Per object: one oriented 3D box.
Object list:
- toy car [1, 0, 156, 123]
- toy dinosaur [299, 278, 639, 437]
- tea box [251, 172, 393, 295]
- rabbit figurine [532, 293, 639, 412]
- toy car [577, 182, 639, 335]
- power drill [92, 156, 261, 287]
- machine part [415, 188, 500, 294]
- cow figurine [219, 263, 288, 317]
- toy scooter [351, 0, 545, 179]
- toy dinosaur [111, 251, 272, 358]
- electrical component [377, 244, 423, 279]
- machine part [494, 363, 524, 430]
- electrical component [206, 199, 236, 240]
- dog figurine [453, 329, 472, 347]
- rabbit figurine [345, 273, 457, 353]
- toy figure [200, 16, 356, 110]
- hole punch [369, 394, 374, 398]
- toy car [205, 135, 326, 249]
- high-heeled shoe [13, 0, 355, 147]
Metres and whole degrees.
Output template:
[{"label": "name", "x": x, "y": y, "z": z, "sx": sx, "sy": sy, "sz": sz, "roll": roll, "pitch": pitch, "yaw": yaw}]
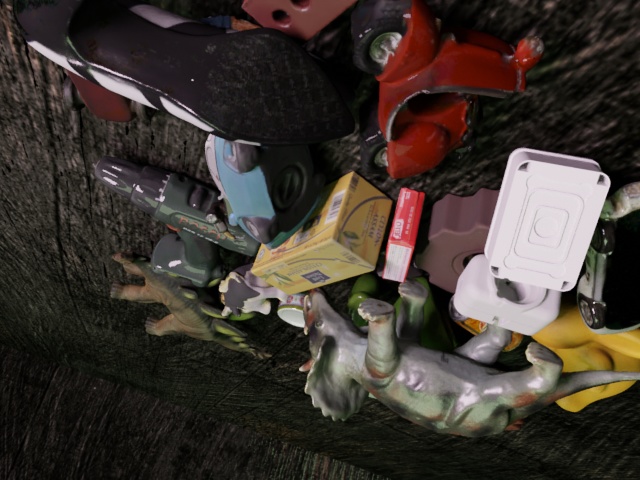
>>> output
[{"label": "toy car", "x": -0.214, "y": -0.181, "z": 0.495, "sx": 0.089, "sy": 0.053, "sz": 0.202, "roll": 9, "pitch": 154, "yaw": 4}, {"label": "toy dinosaur", "x": 0.144, "y": 0.165, "z": 0.638, "sx": 0.405, "sy": 0.131, "sz": 0.192, "roll": 19, "pitch": 120, "yaw": 13}, {"label": "tea box", "x": -0.001, "y": -0.002, "z": 0.644, "sx": 0.068, "sy": 0.098, "sz": 0.170, "roll": 33, "pitch": 150, "yaw": -25}, {"label": "rabbit figurine", "x": 0.324, "y": 0.124, "z": 0.662, "sx": 0.173, "sy": 0.122, "sz": 0.162, "roll": 37, "pitch": 142, "yaw": -24}, {"label": "toy car", "x": 0.300, "y": 0.023, "z": 0.531, "sx": 0.074, "sy": 0.056, "sz": 0.201, "roll": -12, "pitch": 130, "yaw": 9}, {"label": "power drill", "x": -0.195, "y": -0.020, "z": 0.751, "sx": 0.232, "sy": 0.086, "sz": 0.207, "roll": 19, "pitch": 144, "yaw": -8}, {"label": "machine part", "x": 0.195, "y": 0.015, "z": 0.608, "sx": 0.179, "sy": 0.056, "sz": 0.179, "roll": 15, "pitch": 152, "yaw": 8}, {"label": "cow figurine", "x": -0.123, "y": 0.085, "z": 0.857, "sx": 0.098, "sy": 0.068, "sz": 0.167, "roll": 0, "pitch": 160, "yaw": -28}, {"label": "toy scooter", "x": 0.095, "y": -0.113, "z": 0.423, "sx": 0.135, "sy": 0.075, "sz": 0.183, "roll": -3, "pitch": 153, "yaw": 5}, {"label": "toy dinosaur", "x": -0.227, "y": 0.133, "z": 1.002, "sx": 0.199, "sy": 0.105, "sz": 0.470, "roll": 3, "pitch": 153, "yaw": 19}, {"label": "electrical component", "x": 0.103, "y": 0.027, "z": 0.714, "sx": 0.063, "sy": 0.021, "sz": 0.094, "roll": 37, "pitch": 147, "yaw": -31}, {"label": "machine part", "x": 0.263, "y": 0.282, "z": 1.005, "sx": 0.201, "sy": 0.087, "sz": 0.201, "roll": 30, "pitch": 148, "yaw": -22}, {"label": "electrical component", "x": -0.084, "y": -0.041, "z": 0.641, "sx": 0.102, "sy": 0.045, "sz": 0.078, "roll": 2, "pitch": 126, "yaw": 3}, {"label": "dog figurine", "x": 0.131, "y": 0.171, "z": 0.866, "sx": 0.219, "sy": 0.108, "sz": 0.191, "roll": 34, "pitch": 148, "yaw": -23}, {"label": "rabbit figurine", "x": 0.092, "y": 0.132, "z": 0.759, "sx": 0.170, "sy": 0.121, "sz": 0.159, "roll": -24, "pitch": 102, "yaw": 15}, {"label": "toy figure", "x": -0.045, "y": -0.146, "z": 0.460, "sx": 0.154, "sy": 0.058, "sz": 0.064, "roll": 29, "pitch": 142, "yaw": -10}, {"label": "hole punch", "x": 0.087, "y": 0.221, "z": 1.014, "sx": 0.142, "sy": 0.092, "sz": 0.115, "roll": 16, "pitch": 123, "yaw": 8}, {"label": "toy car", "x": -0.068, "y": -0.075, "z": 0.554, "sx": 0.103, "sy": 0.109, "sz": 0.161, "roll": 21, "pitch": 148, "yaw": 33}, {"label": "high-heeled shoe", "x": -0.102, "y": -0.128, "z": 0.417, "sx": 0.248, "sy": 0.086, "sz": 0.145, "roll": 22, "pitch": 178, "yaw": -31}]
